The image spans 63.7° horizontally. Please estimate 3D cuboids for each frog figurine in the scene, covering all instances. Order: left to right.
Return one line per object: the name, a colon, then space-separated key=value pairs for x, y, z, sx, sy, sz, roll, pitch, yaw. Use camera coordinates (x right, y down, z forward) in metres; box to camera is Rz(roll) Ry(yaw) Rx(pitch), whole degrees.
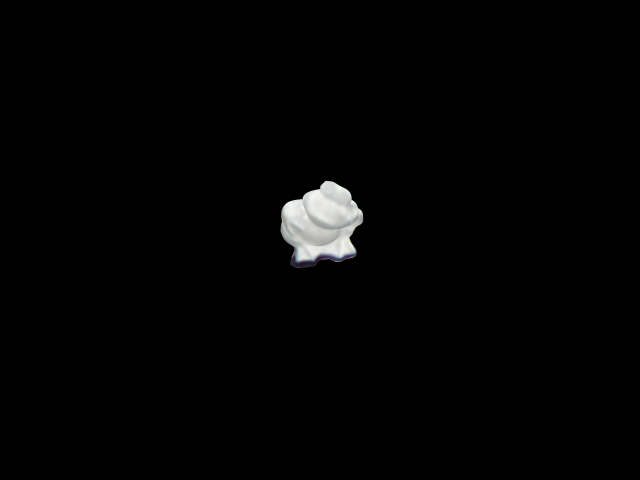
frog figurine: x=0.003 y=-0.043 z=0.850 sx=0.137 sy=0.155 sz=0.126 roll=5 pitch=42 yaw=6
